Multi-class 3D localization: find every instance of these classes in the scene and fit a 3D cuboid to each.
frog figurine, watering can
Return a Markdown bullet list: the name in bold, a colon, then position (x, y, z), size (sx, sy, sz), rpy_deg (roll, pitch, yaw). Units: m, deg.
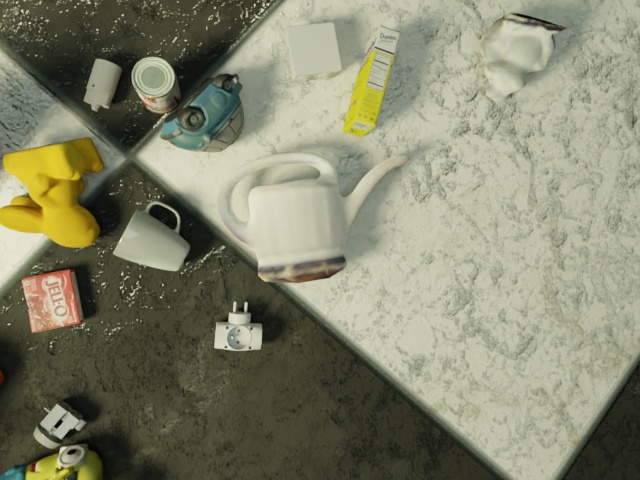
- **frog figurine**: position (0.373, -0.348, 0.993), size (0.137, 0.156, 0.125), rpy_deg (2, 33, -19)
- **watering can**: position (0.003, -0.045, 0.886), size (0.348, 0.224, 0.104), rpy_deg (-7, -1, -11)
